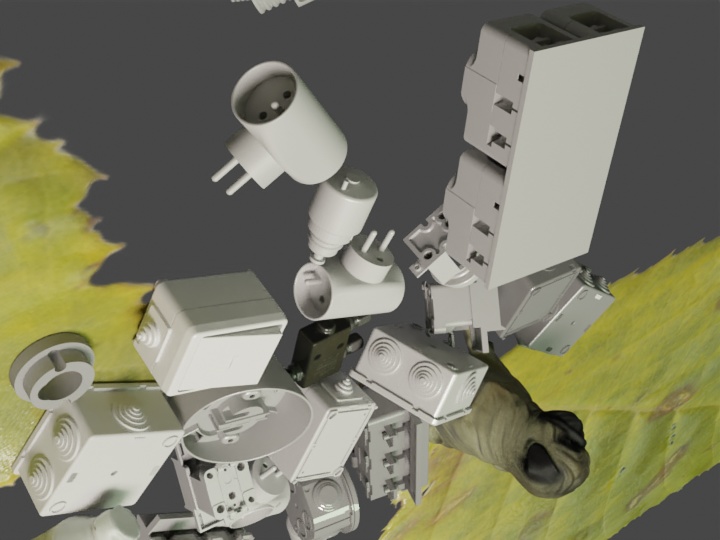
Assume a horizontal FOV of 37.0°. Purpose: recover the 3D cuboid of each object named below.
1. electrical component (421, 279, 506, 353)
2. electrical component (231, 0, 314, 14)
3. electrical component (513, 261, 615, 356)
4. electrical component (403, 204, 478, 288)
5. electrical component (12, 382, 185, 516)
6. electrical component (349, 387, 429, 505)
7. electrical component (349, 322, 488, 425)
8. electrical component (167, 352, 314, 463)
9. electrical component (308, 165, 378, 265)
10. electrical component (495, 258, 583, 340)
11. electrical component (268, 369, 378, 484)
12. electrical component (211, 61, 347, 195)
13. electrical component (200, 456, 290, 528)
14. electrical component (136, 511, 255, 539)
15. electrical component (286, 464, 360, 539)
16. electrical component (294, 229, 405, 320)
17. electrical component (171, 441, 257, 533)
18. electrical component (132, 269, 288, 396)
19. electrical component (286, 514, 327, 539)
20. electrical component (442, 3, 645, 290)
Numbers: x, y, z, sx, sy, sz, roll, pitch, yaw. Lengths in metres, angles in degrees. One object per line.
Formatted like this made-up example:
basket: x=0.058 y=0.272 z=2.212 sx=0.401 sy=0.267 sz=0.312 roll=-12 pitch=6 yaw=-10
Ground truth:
electrical component: x=0.086 y=0.030 z=0.914 sx=0.064 sy=0.081 sz=0.042 roll=-5 pitch=179 yaw=-8
electrical component: x=-0.032 y=-0.161 z=0.560 sx=0.081 sy=0.043 sz=0.043 roll=-24 pitch=150 yaw=6
electrical component: x=0.197 y=0.037 z=1.066 sx=0.099 sy=0.048 sz=0.100 roll=-50 pitch=147 yaw=15
electrical component: x=0.072 y=-0.015 z=0.866 sx=0.066 sy=0.048 sz=0.055 roll=-42 pitch=142 yaw=3
electrical component: x=-0.185 y=0.128 z=0.770 sx=0.100 sy=0.048 sz=0.099 roll=6 pitch=128 yaw=-50
electrical component: x=0.026 y=0.156 z=0.996 sx=0.063 sy=0.078 sz=0.121 roll=-17 pitch=135 yaw=-15
electrical component: x=0.053 y=0.085 z=0.914 sx=0.100 sy=0.100 sz=0.048 roll=-1 pitch=117 yaw=-65
electrical component: x=-0.093 y=0.104 z=0.817 sx=0.099 sy=0.064 sz=0.099 roll=-25 pitch=150 yaw=-15
electrical component: x=-0.017 y=-0.036 z=0.746 sx=0.040 sy=0.040 sz=0.078 roll=-11 pitch=139 yaw=-40
electrical component: x=0.144 y=0.013 z=0.972 sx=0.062 sy=0.061 sz=0.096 roll=-21 pitch=153 yaw=-30
electrical component: x=-0.036 y=0.125 z=0.923 sx=0.062 sy=0.061 sz=0.096 roll=2 pitch=122 yaw=-49
electrical component: x=-0.055 y=-0.076 z=0.650 sx=0.079 sy=0.043 sz=0.077 roll=-41 pitch=150 yaw=2
electrical component: x=-0.092 y=0.190 z=0.948 sx=0.079 sy=0.044 sz=0.077 roll=-40 pitch=153 yaw=31
electrical component: x=-0.151 y=0.253 z=0.958 sx=0.078 sy=0.063 sz=0.121 roll=-51 pitch=148 yaw=18
electrical component: x=-0.038 y=0.214 z=1.014 sx=0.051 sy=0.080 sz=0.080 roll=-16 pitch=142 yaw=-26
electrical component: x=0.000 y=0.000 z=0.808 sx=0.077 sy=0.044 sz=0.079 roll=-4 pitch=135 yaw=-45
electrical component: x=-0.117 y=0.171 z=0.873 sx=0.042 sy=0.064 sz=0.081 roll=-21 pitch=102 yaw=-31
electrical component: x=-0.106 y=0.045 z=0.736 sx=0.096 sy=0.061 sz=0.061 roll=-7 pitch=137 yaw=-42
electrical component: x=-0.054 y=0.253 z=1.084 sx=0.040 sy=0.040 sz=0.078 roll=-30 pitch=148 yaw=-16
electrical component: x=0.127 y=-0.091 z=0.779 sx=0.105 sy=0.060 sz=0.186 roll=-19 pitch=131 yaw=-32
